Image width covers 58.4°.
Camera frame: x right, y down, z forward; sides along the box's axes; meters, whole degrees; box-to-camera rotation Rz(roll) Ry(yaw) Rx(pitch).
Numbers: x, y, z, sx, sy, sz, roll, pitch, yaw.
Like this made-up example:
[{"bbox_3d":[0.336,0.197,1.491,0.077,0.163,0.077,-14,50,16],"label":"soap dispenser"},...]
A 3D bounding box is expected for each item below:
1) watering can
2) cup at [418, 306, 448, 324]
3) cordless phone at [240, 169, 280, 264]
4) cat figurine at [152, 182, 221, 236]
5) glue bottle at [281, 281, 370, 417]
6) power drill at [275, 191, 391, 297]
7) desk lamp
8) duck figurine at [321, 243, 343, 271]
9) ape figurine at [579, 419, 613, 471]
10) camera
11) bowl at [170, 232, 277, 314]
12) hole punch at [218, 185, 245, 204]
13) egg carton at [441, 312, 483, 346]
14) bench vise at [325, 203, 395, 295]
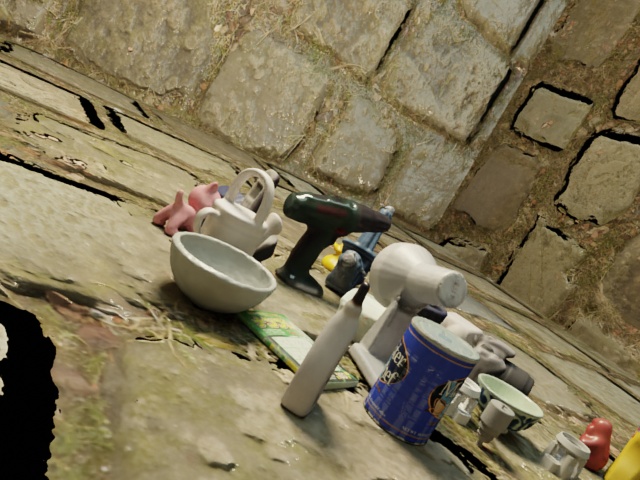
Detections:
[{"bbox_3d":[-0.136,-0.030,0.973,0.100,0.194,0.173,31,10,14],"label":"watering can"},{"bbox_3d":[0.198,0.164,1.213,0.118,0.095,0.092,29,10,1],"label":"cup"},{"bbox_3d":[-0.123,-0.042,1.094,0.094,0.185,0.147,21,13,-38],"label":"cordless phone"},{"bbox_3d":[-0.238,-0.066,1.087,0.067,0.117,0.128,33,11,24],"label":"cat figurine"},{"bbox_3d":[0.015,0.124,0.683,0.037,0.173,0.078,31,10,12],"label":"glue bottle"},{"bbox_3d":[0.011,0.004,1.166,0.230,0.208,0.075,24,11,-27],"label":"power drill"},{"bbox_3d":[0.143,0.122,0.932,0.118,0.213,0.202,25,11,-23],"label":"desk lamp"},{"bbox_3d":[0.067,0.048,1.458,0.104,0.086,0.077,28,10,-4],"label":"duck figurine"},{"bbox_3d":[0.501,0.368,1.051,0.078,0.092,0.076,21,13,-38],"label":"ape figurine"},{"bbox_3d":[0.360,0.264,1.150,0.136,0.101,0.143,32,10,17],"label":"camera"},{"bbox_3d":[-0.151,0.058,0.835,0.167,0.074,0.167,28,10,-5],"label":"bowl"},{"bbox_3d":[-0.220,-0.072,1.246,0.108,0.091,0.101,35,12,32],"label":"hole punch"},{"bbox_3d":[0.313,0.218,1.339,0.107,0.069,0.151,36,12,34],"label":"egg carton"},{"bbox_3d":[0.111,0.024,1.311,0.121,0.219,0.207,28,10,-4],"label":"bench vise"}]
